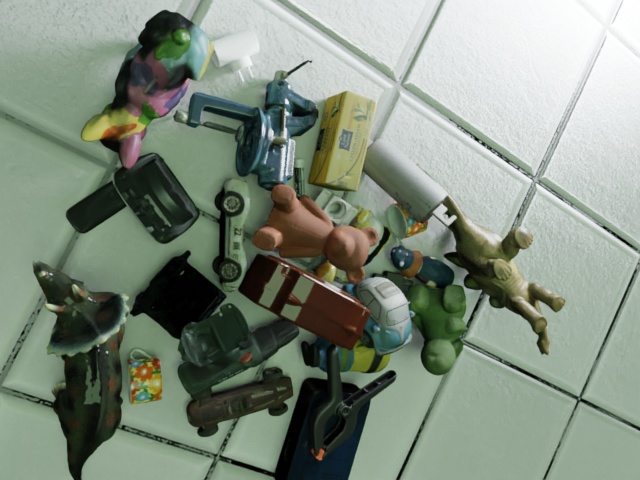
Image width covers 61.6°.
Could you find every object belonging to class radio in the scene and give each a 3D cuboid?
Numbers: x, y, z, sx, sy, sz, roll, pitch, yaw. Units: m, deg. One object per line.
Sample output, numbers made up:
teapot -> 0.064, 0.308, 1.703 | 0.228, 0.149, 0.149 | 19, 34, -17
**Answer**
radio -> 0.003, 0.392, 1.050 | 0.131, 0.073, 0.229 | 17, 88, -21

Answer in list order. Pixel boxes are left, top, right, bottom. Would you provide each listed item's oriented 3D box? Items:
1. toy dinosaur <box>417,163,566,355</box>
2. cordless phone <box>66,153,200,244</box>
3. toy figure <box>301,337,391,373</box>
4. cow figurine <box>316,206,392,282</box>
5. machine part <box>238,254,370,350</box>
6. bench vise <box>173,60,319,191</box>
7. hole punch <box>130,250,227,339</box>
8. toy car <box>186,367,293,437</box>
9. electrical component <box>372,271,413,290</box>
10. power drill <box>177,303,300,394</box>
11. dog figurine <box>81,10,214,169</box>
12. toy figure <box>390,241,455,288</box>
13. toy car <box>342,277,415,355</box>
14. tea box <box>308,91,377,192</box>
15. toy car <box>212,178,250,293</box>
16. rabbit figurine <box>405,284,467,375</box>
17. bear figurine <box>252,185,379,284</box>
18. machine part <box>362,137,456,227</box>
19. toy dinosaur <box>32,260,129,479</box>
toy dinosaur -> 0.330, 0.036, 1.066 | 0.105, 0.199, 0.471 | -35, 101, -15
cordless phone -> -0.310, -0.043, 0.890 | 0.184, 0.089, 0.146 | -33, 107, -3
toy figure -> 0.053, 0.220, 1.046 | 0.180, 0.082, 0.089 | -3, 116, -28
cow figurine -> 0.065, 0.026, 1.038 | 0.098, 0.068, 0.167 | 39, 83, -26
machine part -> -0.028, 0.103, 0.935 | 0.201, 0.201, 0.087 | 28, 84, -21
bench vise -> -0.123, -0.203, 0.914 | 0.240, 0.129, 0.223 | 10, 88, -25
hole punch -> -0.236, 0.102, 0.929 | 0.116, 0.092, 0.142 | 39, 84, 10
toy car -> -0.144, 0.299, 0.994 | 0.202, 0.053, 0.089 | -9, 96, -19
electrical component -> 0.145, 0.097, 1.097 | 0.094, 0.021, 0.063 | 13, 91, -22
power drill -> -0.144, 0.174, 0.914 | 0.232, 0.207, 0.086 | -27, 73, -9
dog figurine -> -0.270, -0.223, 0.828 | 0.108, 0.192, 0.219 | 34, 68, -27
toy figure -> 0.203, 0.056, 1.094 | 0.154, 0.064, 0.057 | 23, 116, -19
toy car -> 0.115, 0.125, 1.013 | 0.109, 0.102, 0.162 | -14, 57, -34
tea box -> 0.039, -0.177, 0.987 | 0.068, 0.098, 0.169 | 11, 90, -22
toy car -> -0.155, -0.008, 0.943 | 0.056, 0.074, 0.201 | 1, 95, -21
rabbit figurine -> 0.232, 0.191, 1.080 | 0.159, 0.121, 0.170 | 61, 35, -56
bear figurine -> -0.001, -0.003, 0.928 | 0.196, 0.132, 0.120 | 25, 90, 8
machine part -> 0.155, -0.112, 1.011 | 0.079, 0.079, 0.243 | -42, 78, -12
toy dinosaur -> -0.357, 0.227, 0.830 | 0.131, 0.192, 0.404 | -3, 96, -18
